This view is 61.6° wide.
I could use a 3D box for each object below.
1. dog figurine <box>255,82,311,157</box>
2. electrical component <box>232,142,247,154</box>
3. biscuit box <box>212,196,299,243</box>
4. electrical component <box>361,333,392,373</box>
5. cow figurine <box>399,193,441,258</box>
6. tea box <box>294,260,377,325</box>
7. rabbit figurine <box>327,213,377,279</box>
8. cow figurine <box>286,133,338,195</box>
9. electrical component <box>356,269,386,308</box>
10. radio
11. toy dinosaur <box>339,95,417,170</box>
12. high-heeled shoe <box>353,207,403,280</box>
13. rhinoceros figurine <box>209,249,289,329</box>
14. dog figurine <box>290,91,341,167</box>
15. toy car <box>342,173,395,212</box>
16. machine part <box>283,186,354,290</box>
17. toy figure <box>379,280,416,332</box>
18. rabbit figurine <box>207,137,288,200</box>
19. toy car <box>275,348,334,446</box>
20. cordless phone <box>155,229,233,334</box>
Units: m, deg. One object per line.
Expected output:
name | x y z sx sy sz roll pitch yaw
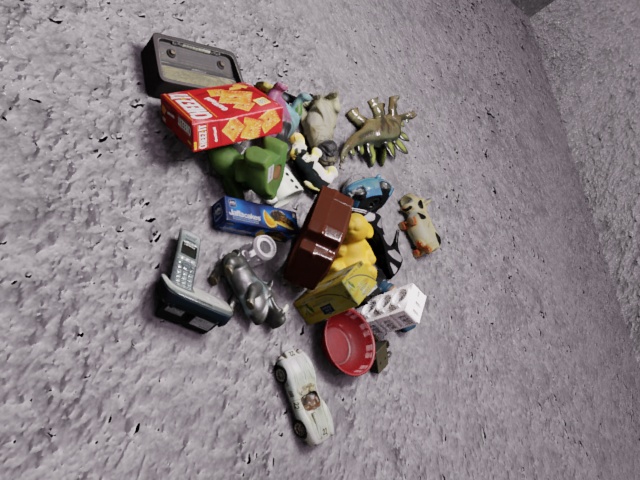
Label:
dog figurine | -0.122 -0.275 1.333 0.108 0.192 0.219 19 91 -40
electrical component | -0.211 -0.216 1.265 0.063 0.021 0.094 45 44 -18
biscuit box | -0.144 -0.044 1.211 0.202 0.059 0.063 11 62 -40
electrical component | 0.137 0.280 1.327 0.102 0.045 0.078 -38 126 -45
cow figurine | 0.306 -0.054 1.634 0.127 0.085 0.195 -20 81 -41
tea box | 0.033 0.121 1.214 0.068 0.170 0.098 55 44 -6
rabbit figurine | 0.089 0.009 1.319 0.162 0.122 0.173 -63 156 -57
cow figurine | -0.037 -0.193 1.393 0.167 0.068 0.098 47 50 -14
electrical component | 0.119 0.115 1.389 0.074 0.048 0.119 57 42 -5
radio | -0.289 -0.385 1.241 0.229 0.073 0.131 -1 71 -45
toy dinosaur | 0.176 -0.328 1.643 0.471 0.105 0.198 -27 92 -43
high-heeled shoe | 0.135 0.009 1.439 0.248 0.086 0.145 23 78 -35
rhinoceros figurine | -0.145 0.110 1.127 0.190 0.073 0.112 53 32 -6
dog figurine | 0.016 -0.303 1.492 0.172 0.121 0.190 -27 103 -45
toy car | 0.117 -0.133 1.492 0.161 0.109 0.103 -10 54 -35
machine part | -0.002 -0.004 1.214 0.087 0.201 0.201 23 51 -4
toy figure | 0.204 0.171 1.439 0.154 0.058 0.064 62 4 3
rabbit figurine | -0.168 -0.164 1.196 0.170 0.158 0.121 19 45 16
toy car | -0.033 0.326 1.126 0.073 0.056 0.201 -11 78 -46
cordless phone | -0.237 0.075 1.048 0.146 0.089 0.184 29 43 -30
